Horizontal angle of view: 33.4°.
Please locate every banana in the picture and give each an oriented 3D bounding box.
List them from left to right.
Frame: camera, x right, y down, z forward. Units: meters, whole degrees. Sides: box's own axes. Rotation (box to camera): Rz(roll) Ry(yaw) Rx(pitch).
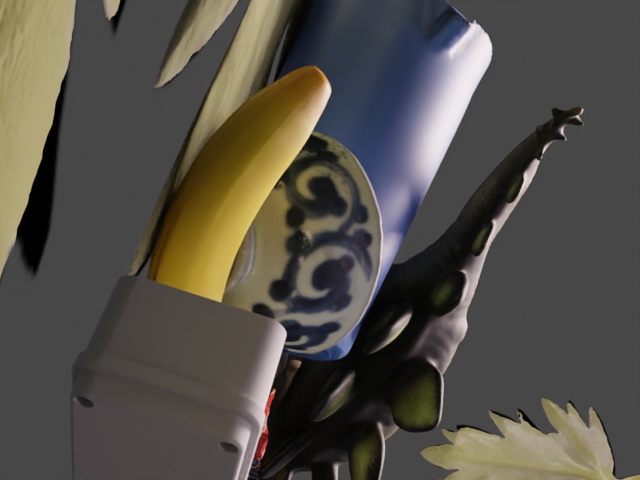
[{"bbox_3d":[-0.047,0.010,0.508,0.037,0.069,0.198,45,-52,53],"label":"banana"}]

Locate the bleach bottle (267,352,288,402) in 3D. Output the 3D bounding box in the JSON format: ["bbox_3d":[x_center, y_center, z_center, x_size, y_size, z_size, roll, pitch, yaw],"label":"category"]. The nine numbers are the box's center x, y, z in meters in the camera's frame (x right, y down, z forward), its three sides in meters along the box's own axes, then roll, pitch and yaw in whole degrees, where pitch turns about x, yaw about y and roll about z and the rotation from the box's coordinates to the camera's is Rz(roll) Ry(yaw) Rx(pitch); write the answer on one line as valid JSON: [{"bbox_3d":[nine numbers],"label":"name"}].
[{"bbox_3d":[-0.100,0.182,0.766,0.102,0.068,0.250,105,8,-75],"label":"bleach bottle"}]

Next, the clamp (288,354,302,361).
[{"bbox_3d":[-0.041,0.130,1.076,0.172,0.039,0.120,48,-41,46],"label":"clamp"}]

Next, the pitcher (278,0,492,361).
[{"bbox_3d":[0.008,-0.048,0.716,0.149,0.145,0.242,64,47,-64],"label":"pitcher"}]

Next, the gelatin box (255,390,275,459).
[{"bbox_3d":[-0.074,0.150,0.952,0.089,0.073,0.030,-65,174,-65],"label":"gelatin box"}]

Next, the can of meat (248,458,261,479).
[{"bbox_3d":[-0.086,0.206,1.001,0.102,0.084,0.057,107,3,-51],"label":"can of meat"}]
